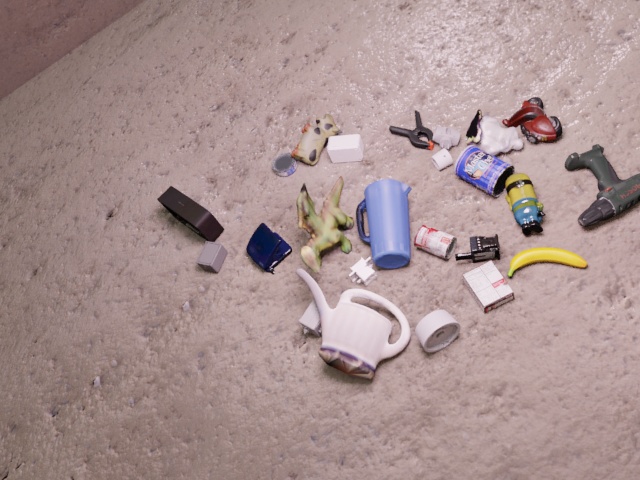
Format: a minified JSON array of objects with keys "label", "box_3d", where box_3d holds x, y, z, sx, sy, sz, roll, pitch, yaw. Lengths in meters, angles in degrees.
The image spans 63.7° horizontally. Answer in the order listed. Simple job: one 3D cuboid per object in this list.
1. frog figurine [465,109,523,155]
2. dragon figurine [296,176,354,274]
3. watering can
[{"label":"frog figurine","box_3d":[0.538,-0.316,1.590,0.159,0.120,0.141,16,49,-12]},{"label":"dragon figurine","box_3d":[0.005,-0.076,1.518,0.122,0.238,0.419,-8,57,21]},{"label":"watering can","box_3d":[0.061,0.222,1.352,0.348,0.102,0.228,22,64,8]}]
